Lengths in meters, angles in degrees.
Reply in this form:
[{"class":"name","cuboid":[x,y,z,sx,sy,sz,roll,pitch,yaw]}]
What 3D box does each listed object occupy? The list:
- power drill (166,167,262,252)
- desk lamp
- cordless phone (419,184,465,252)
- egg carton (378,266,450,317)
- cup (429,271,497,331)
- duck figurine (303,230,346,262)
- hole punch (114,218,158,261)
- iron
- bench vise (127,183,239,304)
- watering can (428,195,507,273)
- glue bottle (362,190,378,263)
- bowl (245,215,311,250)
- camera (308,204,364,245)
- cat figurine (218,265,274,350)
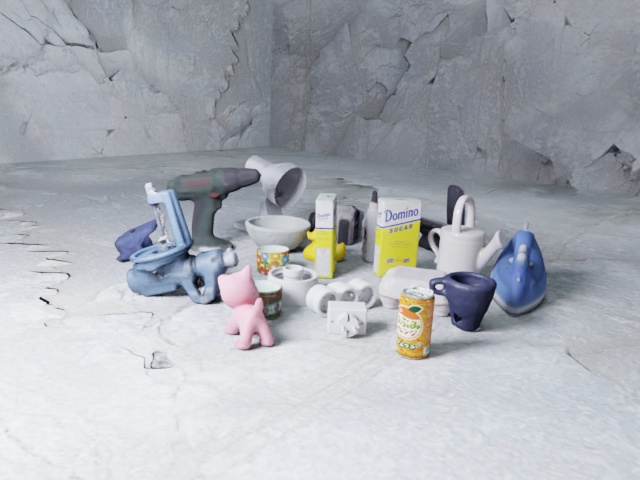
[{"class":"power drill","cuboid":[-0.260,-0.078,1.412,0.229,0.208,0.075,3,15,-1]},{"class":"desk lamp","cuboid":[-0.143,-0.121,1.590,0.202,0.213,0.118,15,19,39]},{"class":"cordless phone","cuboid":[0.329,-0.061,1.516,0.094,0.185,0.147,-8,18,-35]},{"class":"egg carton","cuboid":[0.189,0.098,1.111,0.150,0.069,0.107,7,15,13]},{"class":"cup","cuboid":[0.250,0.112,1.022,0.117,0.095,0.091,3,15,1]},{"class":"duck figurine","cuboid":[0.013,0.005,1.394,0.104,0.086,0.077,4,15,2]},{"class":"hole punch","cuboid":[-0.419,-0.003,1.326,0.101,0.091,0.108,1,15,-6]},{"class":"iron","cuboid":[0.419,0.052,1.194,0.118,0.141,0.259,8,16,18]},{"class":"bench vise","cuboid":[-0.260,0.002,1.084,0.208,0.220,0.121,0,15,-12]},{"class":"watering can","cuboid":[0.326,-0.003,1.278,0.172,0.194,0.101,7,15,15]},{"class":"glue bottle","cuboid":[0.128,-0.036,1.401,0.037,0.173,0.078,0,15,-11]},{"class":"bowl","cuboid":[-0.107,-0.011,1.450,0.167,0.075,0.167,3,15,-1]},{"class":"camera","cuboid":[0.044,-0.054,1.596,0.136,0.101,0.143,7,15,15]},{"class":"cat figurine","cuboid":[-0.123,0.102,0.938,0.067,0.118,0.127,-6,17,-29]}]
